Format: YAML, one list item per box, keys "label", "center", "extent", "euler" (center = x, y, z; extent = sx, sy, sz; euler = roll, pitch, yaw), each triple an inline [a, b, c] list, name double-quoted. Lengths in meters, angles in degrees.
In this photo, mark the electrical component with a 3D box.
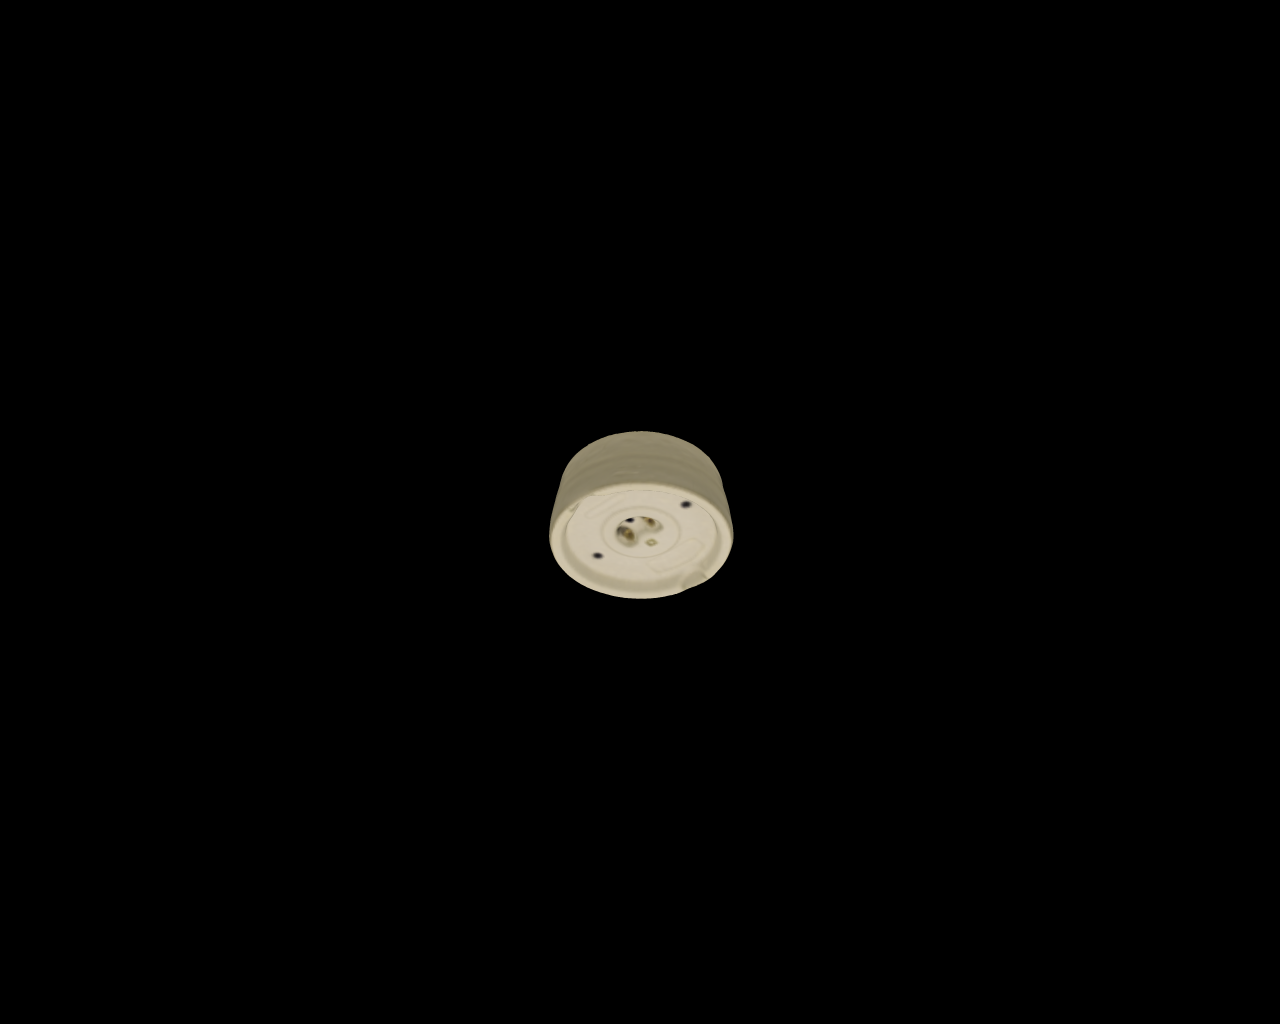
- label: "electrical component"
  center: [0.001, -0.003, 0.650]
  extent: [0.108, 0.060, 0.108]
  euler: [0, -42, 0]
